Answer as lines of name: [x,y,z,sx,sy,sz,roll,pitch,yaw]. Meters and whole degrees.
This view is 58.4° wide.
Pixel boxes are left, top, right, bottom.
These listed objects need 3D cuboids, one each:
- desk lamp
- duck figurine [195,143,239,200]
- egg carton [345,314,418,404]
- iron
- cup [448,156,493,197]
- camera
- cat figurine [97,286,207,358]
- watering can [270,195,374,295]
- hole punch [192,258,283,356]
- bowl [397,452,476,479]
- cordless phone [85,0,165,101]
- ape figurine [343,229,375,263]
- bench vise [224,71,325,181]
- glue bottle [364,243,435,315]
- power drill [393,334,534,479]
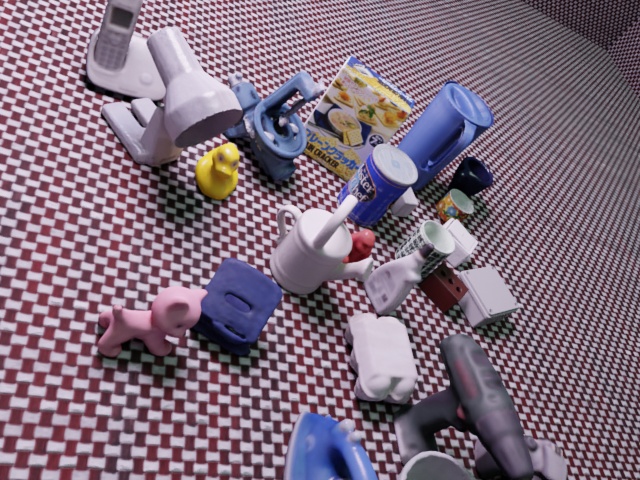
desk lamp: [-0.239,-0.215,0.919,0.118,0.213,0.203,-27,73,-46]
duck figurine: [-0.169,-0.134,0.998,0.078,0.086,0.104,20,45,-22]
egg carton: [0.098,0.192,0.931,0.107,0.069,0.150,12,49,-29]
iron: [0.031,0.318,0.719,0.119,0.141,0.258,9,51,-31]
cup: [0.347,-0.138,1.380,0.118,0.094,0.091,-14,64,-43]
camera: [0.332,0.386,0.916,0.143,0.100,0.137,32,42,-10]
cat figurine: [-0.212,0.098,0.745,0.128,0.117,0.067,4,53,-34]
watering can: [0.009,0.002,0.934,0.173,0.193,0.101,27,43,-16]
hole punch: [-0.121,0.097,0.833,0.109,0.091,0.101,33,42,-8]
bowl: [0.158,0.392,0.802,0.168,0.074,0.167,20,45,-22]
cordless phone: [-0.316,-0.340,0.991,0.148,0.184,0.094,8,51,-32]
ape figurine: [0.066,0.015,1.041,0.078,0.092,0.076,9,51,-31]
bench vise: [-0.093,-0.239,1.044,0.207,0.219,0.122,37,42,-4]
glue bottle: [0.144,0.059,1.001,0.037,0.173,0.078,-1,56,-37]
power drill: [0.201,0.266,0.840,0.076,0.208,0.229,13,48,-28]
